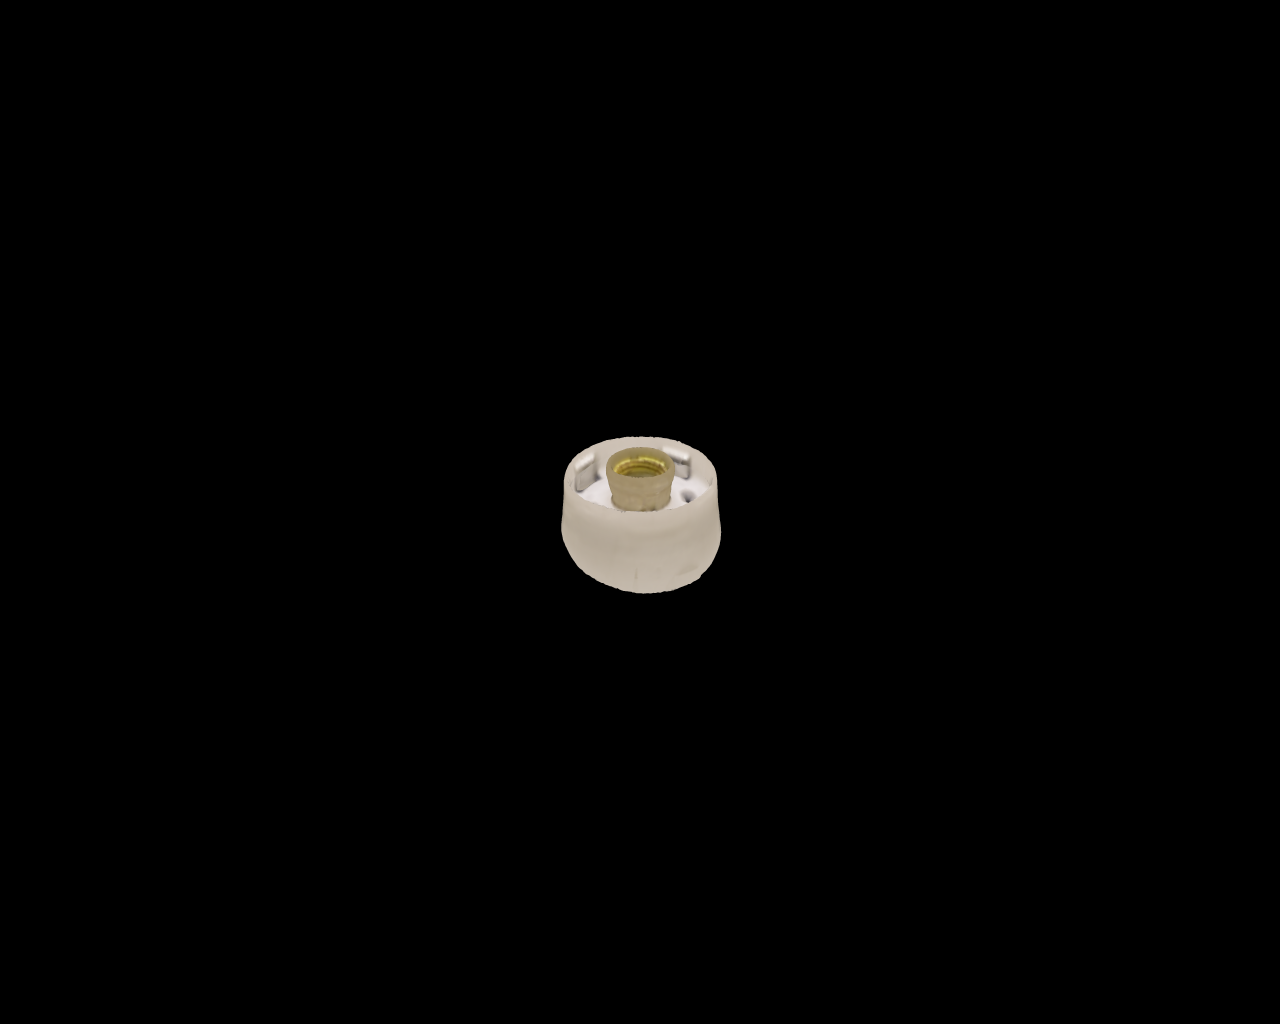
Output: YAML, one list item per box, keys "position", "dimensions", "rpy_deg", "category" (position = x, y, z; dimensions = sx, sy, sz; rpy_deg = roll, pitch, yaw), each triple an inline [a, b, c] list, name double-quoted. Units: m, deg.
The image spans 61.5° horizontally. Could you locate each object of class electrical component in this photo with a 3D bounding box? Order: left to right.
- position: [0.001, -0.003, 0.650]
  dimensions: [0.099, 0.064, 0.099]
  rpy_deg: [0, 33, 0]
  category: "electrical component"
